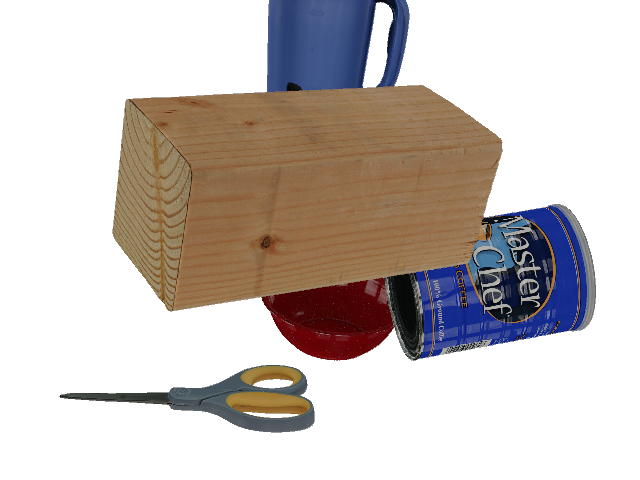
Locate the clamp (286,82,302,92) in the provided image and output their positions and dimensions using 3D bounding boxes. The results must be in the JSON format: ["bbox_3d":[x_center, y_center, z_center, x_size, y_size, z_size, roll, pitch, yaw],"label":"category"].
[{"bbox_3d":[-0.032,-0.117,1.106,0.120,0.039,0.172,-20,37,-28],"label":"clamp"}]

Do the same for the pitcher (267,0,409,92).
[{"bbox_3d":[0.006,-0.209,1.289,0.144,0.243,0.149,-9,30,-27],"label":"pitcher"}]

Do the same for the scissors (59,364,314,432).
[{"bbox_3d":[-0.098,0.119,0.862,0.202,0.016,0.096,7,22,15],"label":"scissors"}]

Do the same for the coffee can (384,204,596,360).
[{"bbox_3d":[0.130,0.032,0.842,0.140,0.103,0.103,-10,1,-9],"label":"coffee can"}]

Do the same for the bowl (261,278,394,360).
[{"bbox_3d":[0.013,0.085,1.178,0.162,0.055,0.162,4,26,-2],"label":"bowl"}]

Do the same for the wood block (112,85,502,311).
[{"bbox_3d":[-0.006,-0.031,0.632,0.205,0.091,0.090,-7,34,-31],"label":"wood block"}]
